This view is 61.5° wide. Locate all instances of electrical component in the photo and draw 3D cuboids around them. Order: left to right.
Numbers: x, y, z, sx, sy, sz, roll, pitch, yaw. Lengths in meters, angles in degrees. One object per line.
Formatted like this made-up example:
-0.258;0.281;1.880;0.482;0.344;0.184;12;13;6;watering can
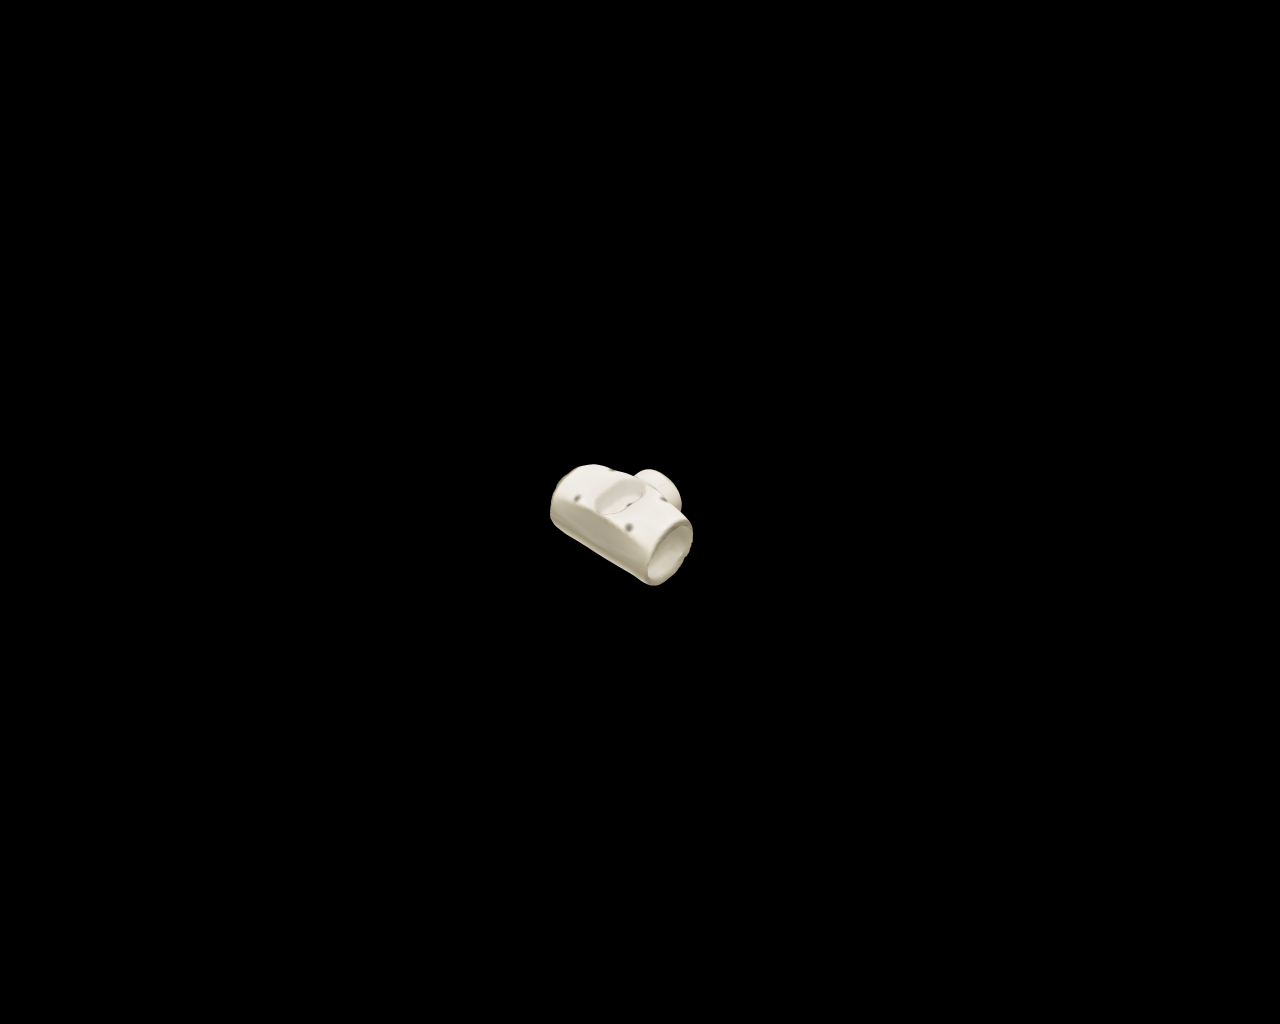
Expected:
0.001;-0.003;0.650;0.077;0.043;0.079;31;51;30;electrical component
